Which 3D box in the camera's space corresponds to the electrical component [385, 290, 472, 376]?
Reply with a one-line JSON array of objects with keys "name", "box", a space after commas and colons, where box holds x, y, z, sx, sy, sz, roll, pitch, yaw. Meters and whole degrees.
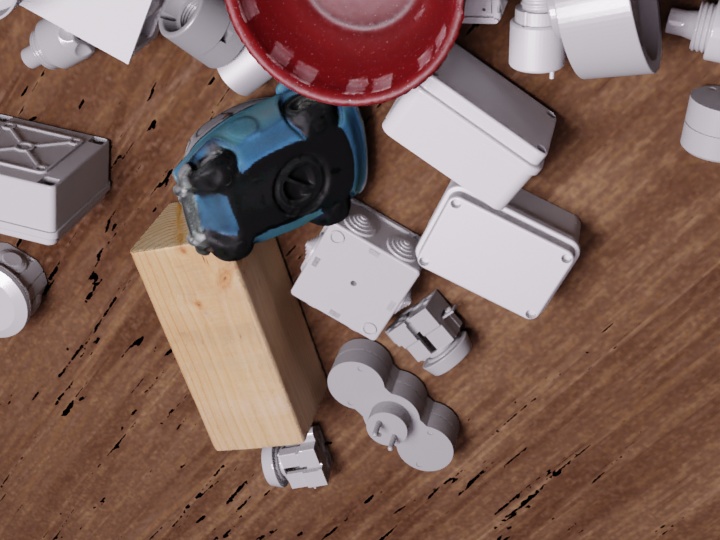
[{"name": "electrical component", "box": [0.062, 0.056, 0.917, 0.066, 0.048, 0.055, -36, 98, 31]}]

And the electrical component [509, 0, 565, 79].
[{"name": "electrical component", "box": [0.126, -0.175, 0.762, 0.040, 0.040, 0.078, 5, 121, 13]}]

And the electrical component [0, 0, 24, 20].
[{"name": "electrical component", "box": [-0.270, -0.226, 0.753, 0.099, 0.064, 0.099, 7, 122, 11]}]

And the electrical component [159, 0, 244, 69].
[{"name": "electrical component", "box": [-0.117, -0.186, 0.804, 0.055, 0.055, 0.047, -31, 144, 29]}]

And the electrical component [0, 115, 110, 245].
[{"name": "electrical component", "box": [-0.279, -0.077, 0.893, 0.109, 0.108, 0.056, 14, 120, 7]}]

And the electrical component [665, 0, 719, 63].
[{"name": "electrical component", "box": [0.242, -0.165, 0.735, 0.062, 0.048, 0.048, 16, 123, 14]}]

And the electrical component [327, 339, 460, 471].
[{"name": "electrical component", "box": [0.028, 0.130, 0.953, 0.138, 0.073, 0.052, 43, 122, -12]}]

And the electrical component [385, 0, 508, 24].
[{"name": "electrical component", "box": [0.068, -0.209, 0.745, 0.096, 0.061, 0.061, 4, 121, 13]}]

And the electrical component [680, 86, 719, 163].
[{"name": "electrical component", "box": [0.300, -0.112, 0.745, 0.138, 0.052, 0.073, 9, 122, 10]}]

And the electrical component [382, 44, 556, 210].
[{"name": "electrical component", "box": [0.083, -0.109, 0.792, 0.113, 0.078, 0.057, 34, 126, -6]}]

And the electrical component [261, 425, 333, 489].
[{"name": "electrical component", "box": [-0.061, 0.181, 1.026, 0.055, 0.048, 0.066, -12, 117, 13]}]

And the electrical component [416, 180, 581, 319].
[{"name": "electrical component", "box": [0.109, -0.022, 0.849, 0.113, 0.057, 0.078, 26, 124, -1]}]

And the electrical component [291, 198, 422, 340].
[{"name": "electrical component", "box": [0.000, 0.000, 0.897, 0.100, 0.048, 0.099, 30, 123, -3]}]

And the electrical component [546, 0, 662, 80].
[{"name": "electrical component", "box": [0.158, -0.179, 0.714, 0.060, 0.108, 0.108, -7, 118, 26]}]

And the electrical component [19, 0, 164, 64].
[{"name": "electrical component", "box": [-0.227, -0.252, 0.802, 0.186, 0.060, 0.105, 29, 123, -3]}]

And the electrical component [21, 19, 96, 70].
[{"name": "electrical component", "box": [-0.243, -0.181, 0.860, 0.062, 0.043, 0.043, -20, 113, 26]}]

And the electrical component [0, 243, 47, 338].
[{"name": "electrical component", "box": [-0.337, 0.018, 1.000, 0.080, 0.051, 0.080, 7, 122, 11]}]
